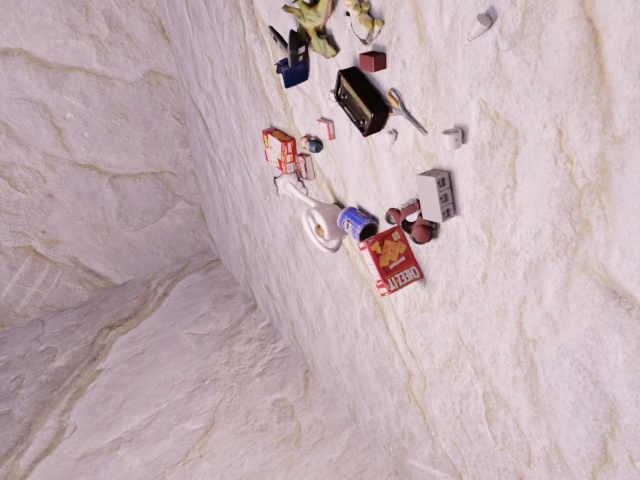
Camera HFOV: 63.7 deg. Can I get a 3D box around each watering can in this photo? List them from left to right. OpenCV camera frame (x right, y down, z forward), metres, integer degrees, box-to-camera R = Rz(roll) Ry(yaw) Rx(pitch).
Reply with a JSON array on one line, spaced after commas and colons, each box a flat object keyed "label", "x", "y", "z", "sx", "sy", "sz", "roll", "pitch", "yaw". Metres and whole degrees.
[{"label": "watering can", "x": 0.007, "y": -0.108, "z": 2.152, "sx": 0.102, "sy": 0.226, "sz": 0.350, "roll": -37, "pitch": 76, "yaw": 44}]

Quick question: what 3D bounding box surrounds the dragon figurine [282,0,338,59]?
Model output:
[{"label": "dragon figurine", "x": 0.004, "y": -0.755, "z": 1.802, "sx": 0.413, "sy": 0.123, "sz": 0.239, "roll": 25, "pitch": 150, "yaw": 58}]

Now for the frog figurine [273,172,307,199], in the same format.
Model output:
[{"label": "frog figurine", "x": -0.128, "y": -0.261, "z": 2.459, "sx": 0.160, "sy": 0.125, "sz": 0.135, "roll": 9, "pitch": 115, "yaw": 19}]
